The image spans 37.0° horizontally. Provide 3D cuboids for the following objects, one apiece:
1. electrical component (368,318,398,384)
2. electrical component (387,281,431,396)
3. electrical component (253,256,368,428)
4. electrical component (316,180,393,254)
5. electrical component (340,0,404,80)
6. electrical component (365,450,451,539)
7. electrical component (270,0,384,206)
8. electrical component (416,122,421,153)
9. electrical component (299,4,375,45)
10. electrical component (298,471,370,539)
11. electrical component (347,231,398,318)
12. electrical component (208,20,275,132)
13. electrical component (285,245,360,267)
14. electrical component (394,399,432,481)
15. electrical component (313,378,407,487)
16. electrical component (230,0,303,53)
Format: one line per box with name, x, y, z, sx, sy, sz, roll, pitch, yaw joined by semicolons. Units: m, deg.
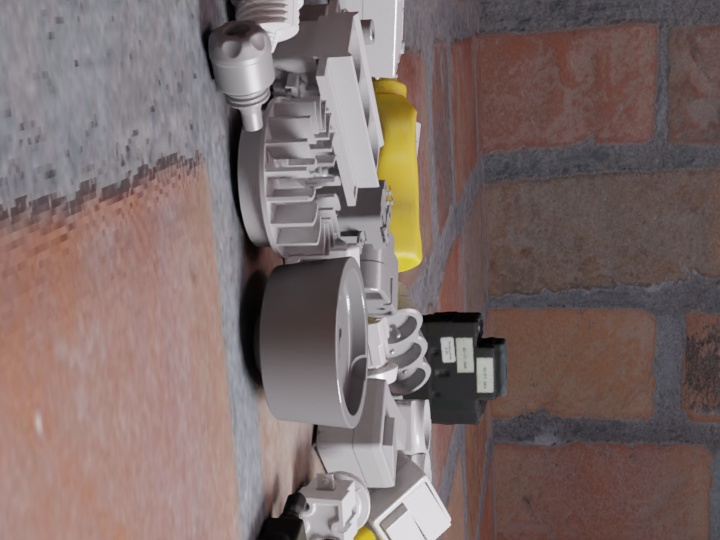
electrical component;0.007;0.072;0.941;0.066;0.048;0.055;-35;116;-77
electrical component;0.028;0.056;1.042;0.138;0.052;0.073;77;-11;-51
electrical component;-0.033;0.046;0.681;0.108;0.060;0.108;-1;90;-80
electrical component;-0.008;-0.041;0.821;0.042;0.064;0.081;78;15;-50
electrical component;0.007;-0.212;0.944;0.061;0.061;0.096;-77;170;-54
electrical component;0.035;0.206;0.926;0.061;0.062;0.096;38;-18;44
electrical component;-0.024;-0.113;0.740;0.121;0.063;0.078;76;17;-50
electrical component;0.032;-0.123;1.073;0.055;0.055;0.047;6;87;-79
electrical component;-0.021;-0.168;0.766;0.043;0.062;0.043;-1;90;-80
electrical component;-0.020;0.176;0.784;0.055;0.048;0.066;-34;122;-69
electrical component;0.000;0.000;0.885;0.095;0.054;0.059;57;34;-71
electrical component;-0.064;-0.107;0.604;0.035;0.035;0.061;-78;166;-51
electrical component;-0.022;0.024;0.782;0.076;0.047;0.083;-21;110;-79
electrical component;0.034;0.199;1.025;0.089;0.062;0.150;28;62;-78
electrical component;0.003;0.135;0.870;0.096;0.061;0.061;74;18;-55
electrical component;-0.055;-0.168;0.636;0.043;0.043;0.081;38;52;-77
